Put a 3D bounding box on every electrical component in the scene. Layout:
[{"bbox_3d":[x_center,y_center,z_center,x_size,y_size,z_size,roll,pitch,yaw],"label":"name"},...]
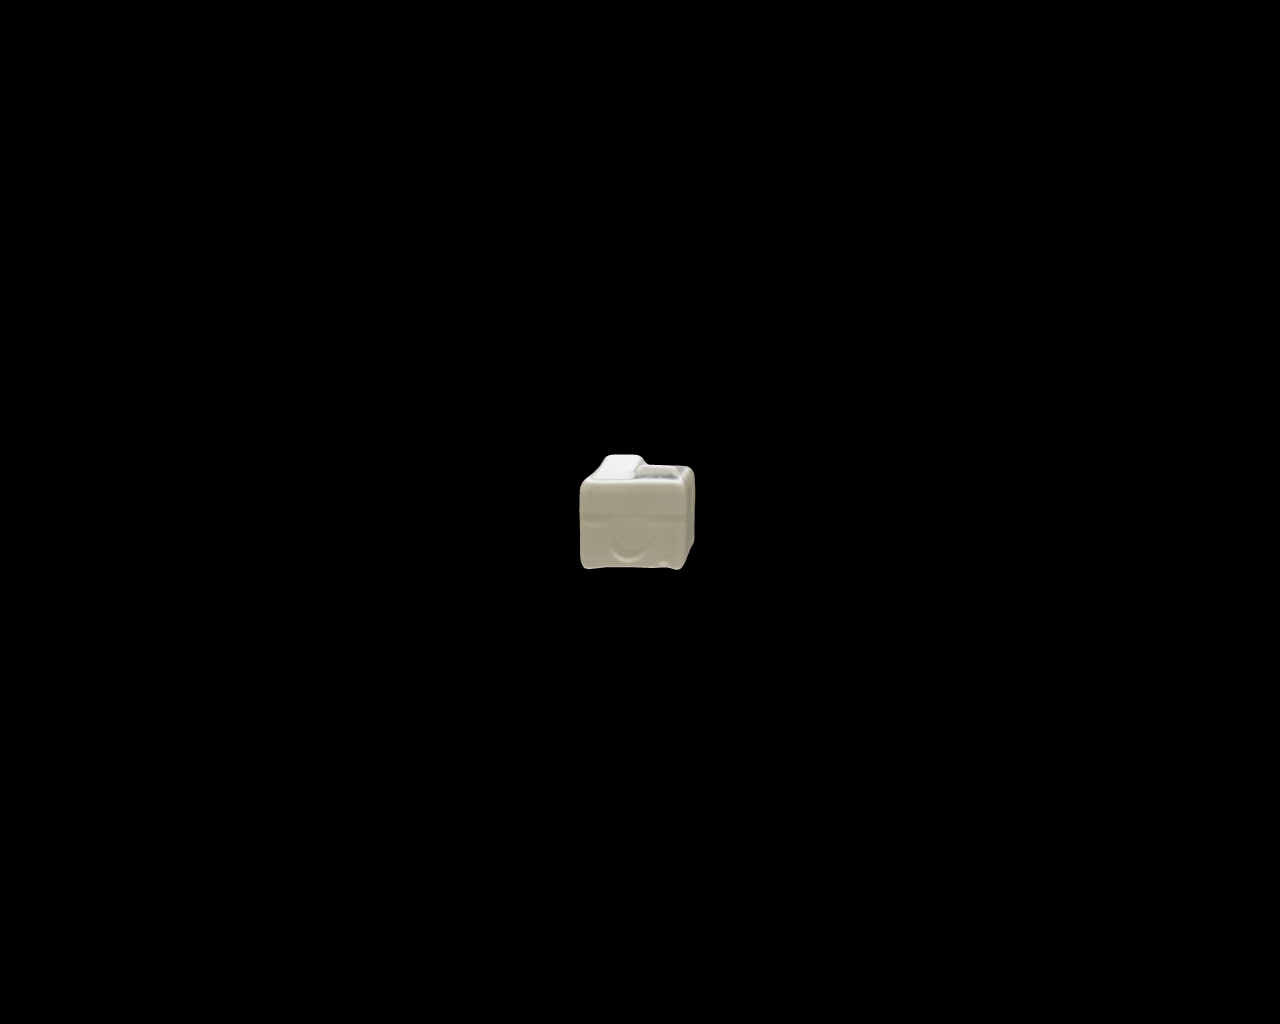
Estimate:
[{"bbox_3d":[0.001,-0.003,0.650,0.062,0.061,0.096,1,9,7],"label":"electrical component"}]
